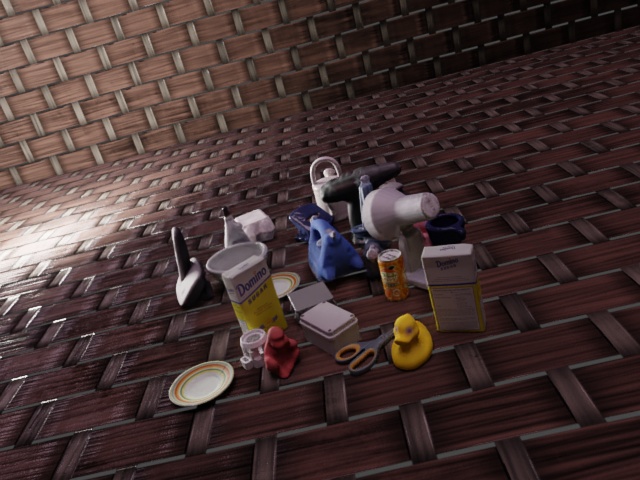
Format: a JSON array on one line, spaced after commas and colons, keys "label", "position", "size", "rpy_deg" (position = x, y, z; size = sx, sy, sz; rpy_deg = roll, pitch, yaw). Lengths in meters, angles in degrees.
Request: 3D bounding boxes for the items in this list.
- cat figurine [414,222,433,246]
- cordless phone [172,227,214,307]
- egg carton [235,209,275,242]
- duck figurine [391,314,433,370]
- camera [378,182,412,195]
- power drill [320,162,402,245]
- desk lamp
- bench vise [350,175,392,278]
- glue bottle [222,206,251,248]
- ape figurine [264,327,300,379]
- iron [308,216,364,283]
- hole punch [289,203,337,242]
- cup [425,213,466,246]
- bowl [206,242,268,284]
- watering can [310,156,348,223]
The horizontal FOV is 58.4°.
[{"label": "cat figurine", "position": [0.244, -0.022, 1.399], "size": [0.067, 0.118, 0.128], "rpy_deg": [-10, 25, 11]}, {"label": "cordless phone", "position": [-0.347, 0.067, 1.471], "size": [0.094, 0.185, 0.147], "rpy_deg": [-22, 25, -15]}, {"label": "egg carton", "position": [-0.200, -0.039, 1.752], "size": [0.107, 0.069, 0.150], "rpy_deg": [-23, 25, -16]}, {"label": "duck figurine", "position": [0.165, 0.176, 1.059], "size": [0.077, 0.086, 0.105], "rpy_deg": [0, 29, 31]}, {"label": "camera", "position": [0.214, -0.103, 1.610], "size": [0.143, 0.101, 0.136], "rpy_deg": [-31, 29, -32]}, {"label": "power drill", "position": [0.121, -0.098, 1.522], "size": [0.229, 0.209, 0.076], "rpy_deg": [-6, 26, 20]}, {"label": "desk lamp", "position": [0.207, -0.013, 1.284], "size": [0.118, 0.214, 0.202], "rpy_deg": [-33, 30, -33]}, {"label": "bench vise", "position": [0.137, -0.035, 1.365], "size": [0.121, 0.220, 0.207], "rpy_deg": [-17, 24, -4]}, {"label": "glue bottle", "position": [-0.239, -0.016, 1.601], "size": [0.078, 0.173, 0.037], "rpy_deg": [-24, 26, -18]}, {"label": "ape figurine", "position": [-0.080, 0.212, 1.119], "size": [0.078, 0.092, 0.076], "rpy_deg": [-25, 26, -20]}, {"label": "iron", "position": [0.013, 0.005, 1.446], "size": [0.119, 0.142, 0.257], "rpy_deg": [-21, 25, -12]}, {"label": "hole punch", "position": [-0.018, -0.050, 1.645], "size": [0.109, 0.091, 0.100], "rpy_deg": [-33, 30, -34]}, {"label": "cup", "position": [0.308, -0.002, 1.346], "size": [0.092, 0.095, 0.117], "rpy_deg": [-24, 26, -18]}, {"label": "bowl", "position": [-0.210, 0.073, 1.512], "size": [0.167, 0.075, 0.167], "rpy_deg": [-13, 24, 6]}, {"label": "watering can", "position": [0.026, -0.161, 1.731], "size": [0.101, 0.194, 0.172], "rpy_deg": [-20, 25, -10]}]
